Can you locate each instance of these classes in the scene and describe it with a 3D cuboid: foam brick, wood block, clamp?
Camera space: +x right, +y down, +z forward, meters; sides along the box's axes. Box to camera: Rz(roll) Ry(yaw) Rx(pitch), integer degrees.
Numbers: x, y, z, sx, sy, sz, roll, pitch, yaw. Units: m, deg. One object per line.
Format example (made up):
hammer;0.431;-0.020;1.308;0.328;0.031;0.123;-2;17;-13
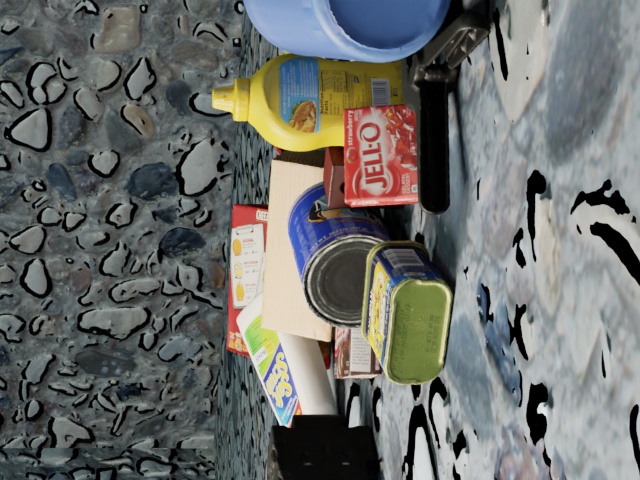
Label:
foam brick;0.045;-0.065;1.051;0.051;0.078;0.053;-102;14;-53
wood block;-0.008;0.001;1.250;0.090;0.091;0.206;-44;-38;-65
clamp;0.096;-0.143;0.869;0.210;0.036;0.165;-95;13;-52

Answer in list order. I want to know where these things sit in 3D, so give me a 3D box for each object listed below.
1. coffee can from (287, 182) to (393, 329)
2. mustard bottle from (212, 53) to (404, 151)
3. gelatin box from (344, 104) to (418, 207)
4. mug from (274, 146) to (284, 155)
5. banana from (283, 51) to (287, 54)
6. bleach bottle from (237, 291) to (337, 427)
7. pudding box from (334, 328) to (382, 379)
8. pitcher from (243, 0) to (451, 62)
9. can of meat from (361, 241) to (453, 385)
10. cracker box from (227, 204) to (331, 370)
coffee can;0.024;0.011;1.081;0.140;0.102;0.103;-107;21;-64
mustard bottle;-0.006;-0.131;1.017;0.058;0.191;0.096;115;155;-69
gelatin box;0.059;-0.076;0.959;0.030;0.073;0.089;31;-123;-71
mug;-0.017;-0.157;1.421;0.081;0.093;0.117;-100;9;-74
banana;0.000;-0.234;1.408;0.037;0.069;0.198;60;-178;-24
bleach bottle;-0.023;0.187;1.339;0.103;0.067;0.251;-45;60;43
pudding box;0.041;0.106;1.161;0.113;0.039;0.090;138;133;-77
pitcher;0.010;-0.214;0.872;0.243;0.149;0.145;-134;35;-71
can of meat;0.073;0.062;0.911;0.084;0.057;0.102;-116;28;-67
cracker box;-0.053;0.063;1.476;0.164;0.071;0.214;11;100;51
